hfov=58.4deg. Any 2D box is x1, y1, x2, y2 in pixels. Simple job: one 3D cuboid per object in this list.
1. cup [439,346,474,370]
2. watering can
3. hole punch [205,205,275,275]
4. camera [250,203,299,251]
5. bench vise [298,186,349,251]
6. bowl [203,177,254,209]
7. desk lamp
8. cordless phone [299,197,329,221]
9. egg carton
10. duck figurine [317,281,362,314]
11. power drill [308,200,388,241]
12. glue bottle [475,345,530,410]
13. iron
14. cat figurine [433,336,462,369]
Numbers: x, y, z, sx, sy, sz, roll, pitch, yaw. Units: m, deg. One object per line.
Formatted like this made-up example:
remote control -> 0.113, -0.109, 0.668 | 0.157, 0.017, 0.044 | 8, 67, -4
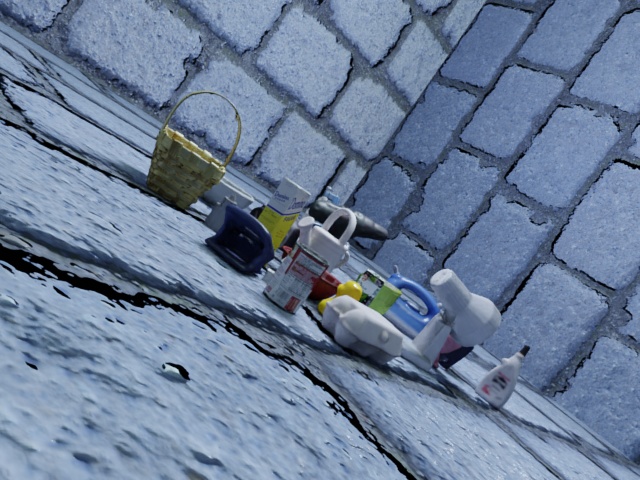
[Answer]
cup -> 0.323, 0.276, 1.462 | 0.118, 0.095, 0.091 | 32, 5, -32
watering can -> 0.014, 0.006, 1.380 | 0.100, 0.194, 0.173 | 37, 5, 30
hole punch -> -0.133, -0.002, 1.015 | 0.108, 0.091, 0.101 | 36, 4, 16
camera -> -0.133, -0.054, 1.545 | 0.142, 0.101, 0.137 | 38, 5, 40
bench vise -> 0.018, -0.047, 1.845 | 0.208, 0.219, 0.121 | 34, 4, -8
bowl -> -0.259, -0.122, 1.494 | 0.167, 0.074, 0.167 | 35, 4, -2
desk lamp -> 0.270, 0.183, 1.274 | 0.204, 0.213, 0.117 | 33, 4, -21
cordless phone -> -0.031, -0.049, 1.710 | 0.094, 0.185, 0.147 | 33, 4, -25
egg carton -> 0.076, 0.158, 1.004 | 0.151, 0.069, 0.107 | 32, 5, -37
duck figurine -> 0.049, 0.121, 1.105 | 0.078, 0.086, 0.104 | 33, 4, -22
power drill -> 0.046, 0.003, 1.573 | 0.230, 0.208, 0.075 | 34, 4, -17
glue bottle -> 0.465, 0.331, 1.422 | 0.078, 0.173, 0.037 | 36, 4, 21
iron -> 0.265, 0.193, 1.619 | 0.258, 0.141, 0.119 | 36, 4, 9
cat figurine -> 0.288, 0.244, 1.390 | 0.067, 0.117, 0.127 | 34, 4, -12
